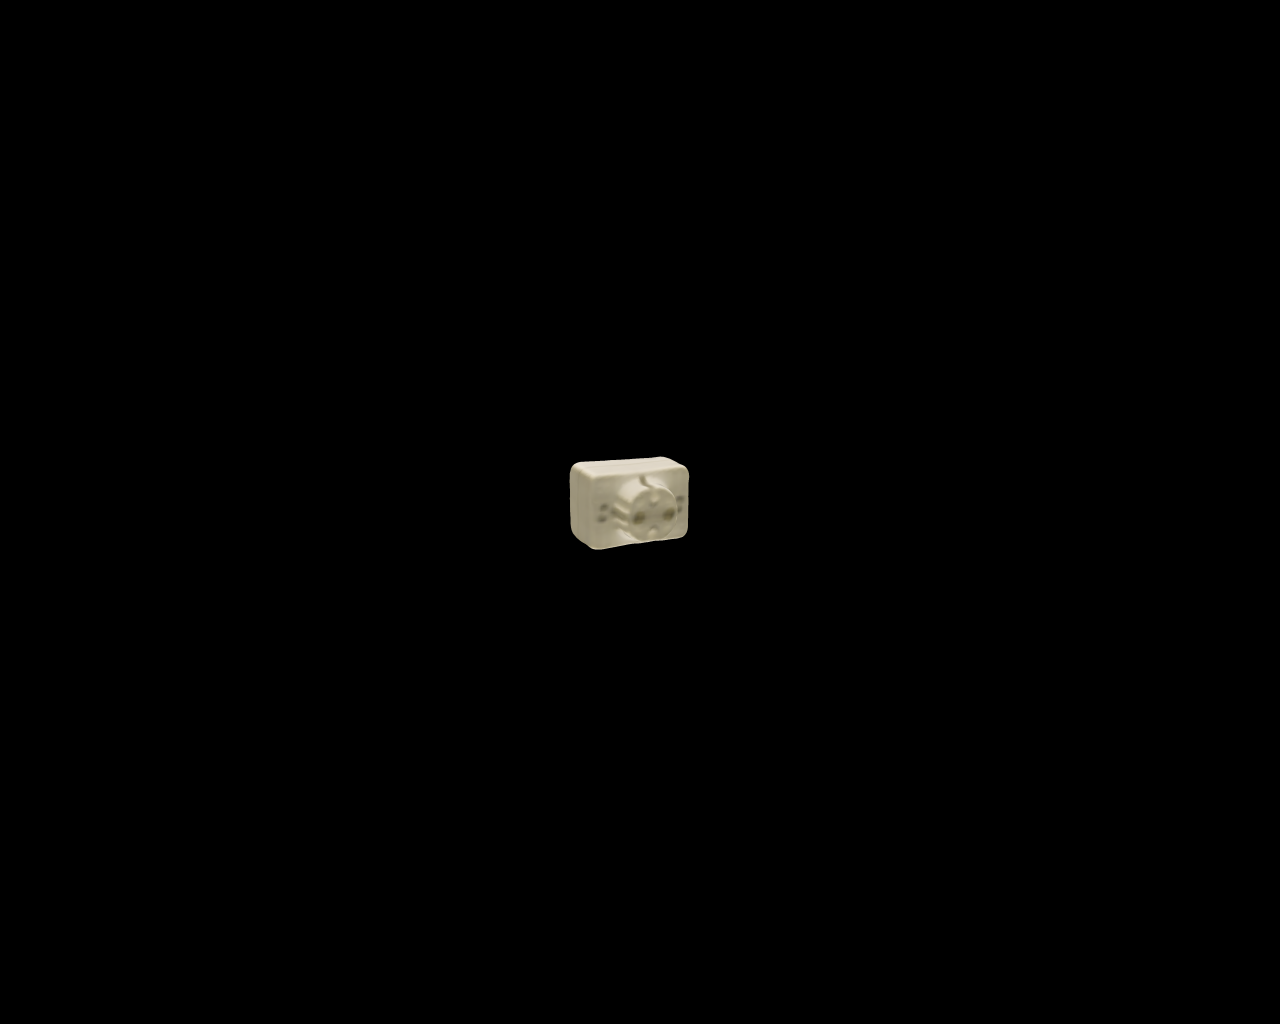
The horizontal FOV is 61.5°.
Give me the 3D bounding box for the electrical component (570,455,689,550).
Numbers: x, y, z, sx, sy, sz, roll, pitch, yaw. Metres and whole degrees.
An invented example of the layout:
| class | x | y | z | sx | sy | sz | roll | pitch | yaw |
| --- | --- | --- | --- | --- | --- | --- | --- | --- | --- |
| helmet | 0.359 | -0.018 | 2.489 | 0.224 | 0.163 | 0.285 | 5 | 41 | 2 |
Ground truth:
| class | x | y | z | sx | sy | sz | roll | pitch | yaw |
| --- | --- | --- | --- | --- | --- | --- | --- | --- | --- |
| electrical component | 0.001 | -0.003 | 0.650 | 0.066 | 0.047 | 0.077 | -6 | 16 | -22 |
